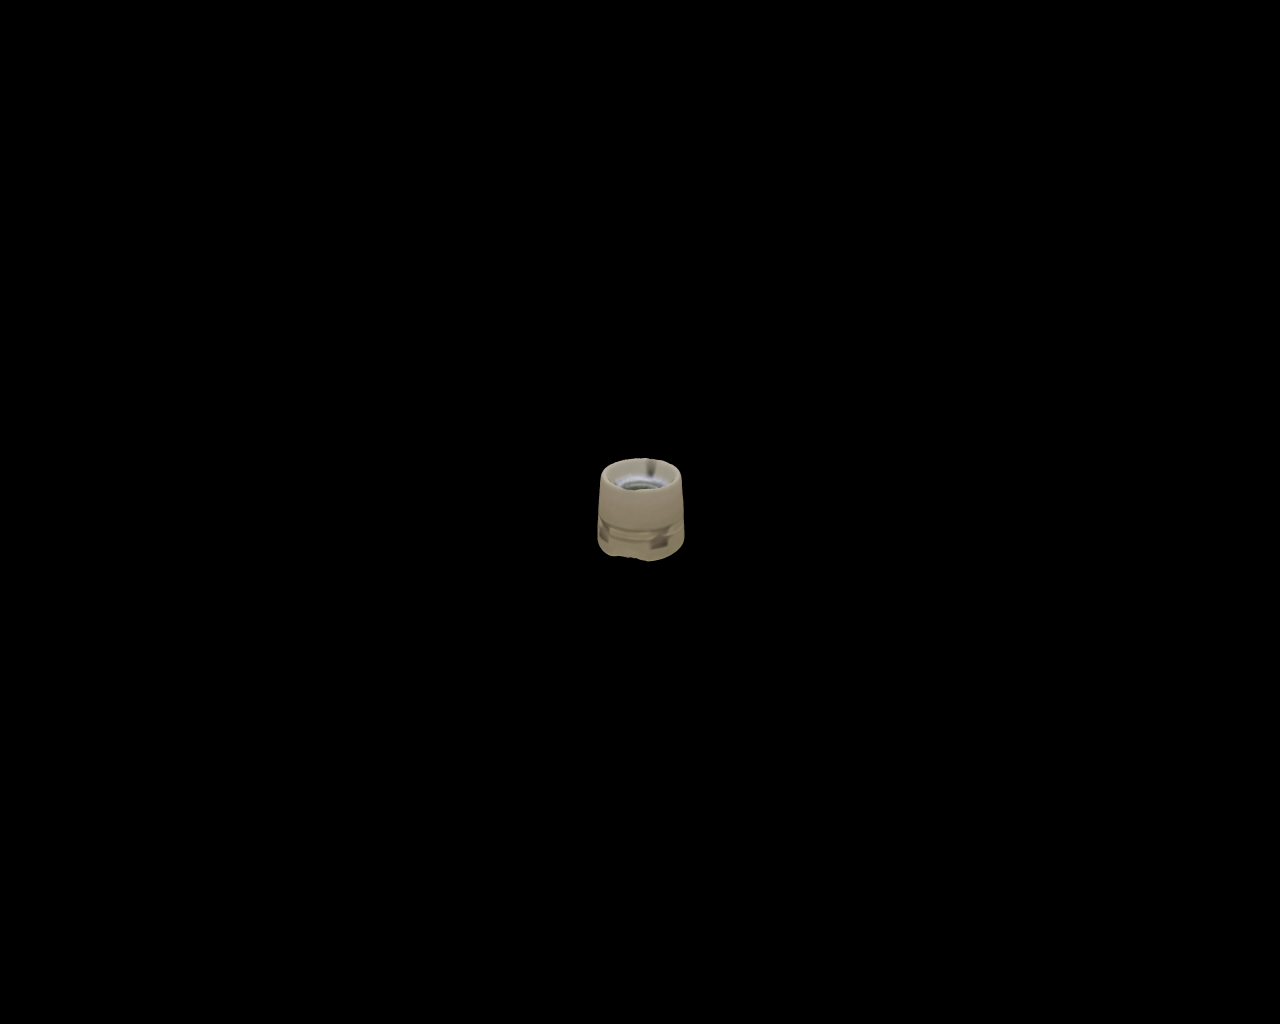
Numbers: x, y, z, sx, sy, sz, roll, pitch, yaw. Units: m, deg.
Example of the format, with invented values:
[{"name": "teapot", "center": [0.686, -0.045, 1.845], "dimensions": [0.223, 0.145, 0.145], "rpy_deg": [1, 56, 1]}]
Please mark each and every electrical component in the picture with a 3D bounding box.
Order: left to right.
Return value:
[{"name": "electrical component", "center": [0.001, -0.003, 0.650], "dimensions": [0.055, 0.047, 0.055], "rpy_deg": [0, 27, 0]}]
